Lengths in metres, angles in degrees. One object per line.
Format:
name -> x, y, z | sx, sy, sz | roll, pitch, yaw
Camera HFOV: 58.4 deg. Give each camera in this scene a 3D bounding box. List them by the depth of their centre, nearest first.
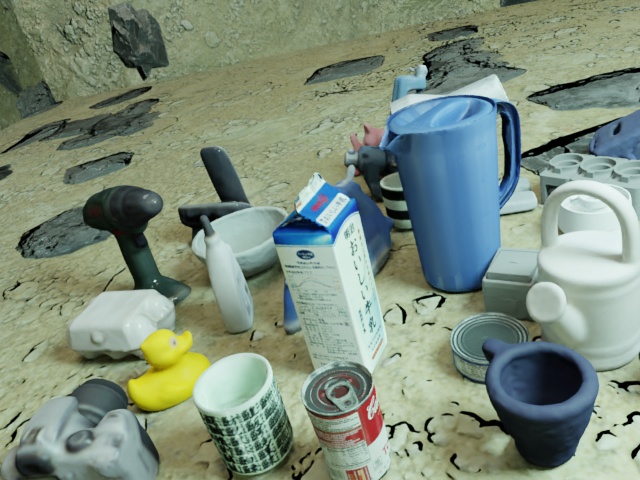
camera -> -0.250, 0.209, 0.622 | 0.143, 0.101, 0.137 | -10, 28, 10

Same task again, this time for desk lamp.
desk lamp -> 0.228, -0.146, 0.916 | 0.203, 0.214, 0.118 | -9, 28, 12

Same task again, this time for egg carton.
egg carton -> -0.289, 0.124, 0.831 | 0.150, 0.069, 0.107 | -5, 29, 19

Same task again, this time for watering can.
watering can -> 0.272, 0.034, 0.582 | 0.100, 0.194, 0.173 | 1, 32, 28

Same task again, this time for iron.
iron -> 0.008, 0.003, 0.829 | 0.118, 0.142, 0.259 | 5, 33, 33

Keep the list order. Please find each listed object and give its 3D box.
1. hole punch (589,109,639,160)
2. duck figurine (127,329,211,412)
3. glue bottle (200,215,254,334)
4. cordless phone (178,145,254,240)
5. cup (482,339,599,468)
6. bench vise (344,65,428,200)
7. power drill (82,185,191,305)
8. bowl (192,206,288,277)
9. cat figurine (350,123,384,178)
hole punch -> 0.499, -0.165, 0.947 | 0.100, 0.091, 0.109 | 0, 31, 27
duck figurine -> -0.195, 0.154, 0.712 | 0.105, 0.086, 0.077 | -28, 30, -23
glue bottle -> -0.133, 0.042, 0.794 | 0.037, 0.173, 0.078 | -13, 28, 4
cordless phone -> -0.199, -0.086, 1.051 | 0.147, 0.185, 0.094 | -4, 30, 21
cup -> 0.191, 0.149, 0.518 | 0.092, 0.095, 0.117 | -24, 29, -17
bench vise -> 0.146, -0.189, 1.029 | 0.208, 0.220, 0.121 | -23, 29, -15
power drill -> -0.282, 0.006, 0.896 | 0.228, 0.209, 0.076 | 12, 38, 42
bowl -> -0.121, 0.013, 0.947 | 0.167, 0.075, 0.167 | -12, 28, 7
cat figurine -> 0.104, -0.185, 1.155 | 0.067, 0.118, 0.127 | -30, 31, -25
